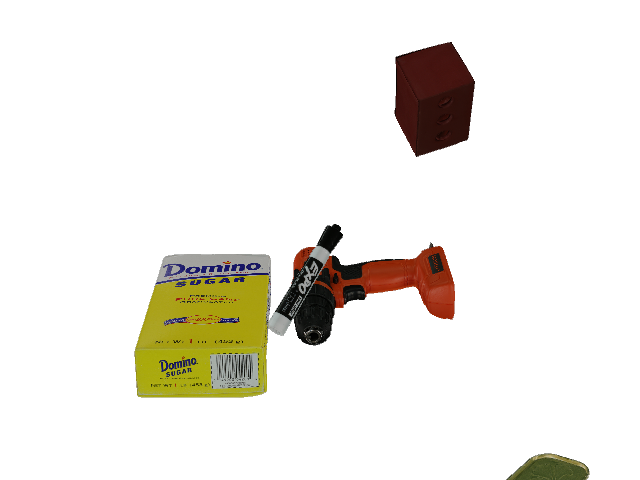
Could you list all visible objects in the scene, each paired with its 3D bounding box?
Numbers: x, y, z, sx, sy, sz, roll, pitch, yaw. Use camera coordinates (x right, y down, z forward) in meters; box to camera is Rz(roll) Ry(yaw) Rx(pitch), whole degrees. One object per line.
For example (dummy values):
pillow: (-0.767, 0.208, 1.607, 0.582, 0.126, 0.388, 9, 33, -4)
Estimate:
can of meat: (0.189, 0.246, 0.915, 0.058, 0.084, 0.101, 10, 26, 41)
power drill: (0.058, 0.059, 1.234, 0.187, 0.057, 0.184, -2, 28, -1)
foam brick: (0.097, -0.121, 0.917, 0.053, 0.051, 0.078, -18, -33, -8)
sugar box: (-0.086, 0.060, 0.826, 0.093, 0.048, 0.176, 0, 24, -2)
marker: (-0.013, 0.036, 1.019, 0.020, 0.121, 0.020, 28, -17, 9)
